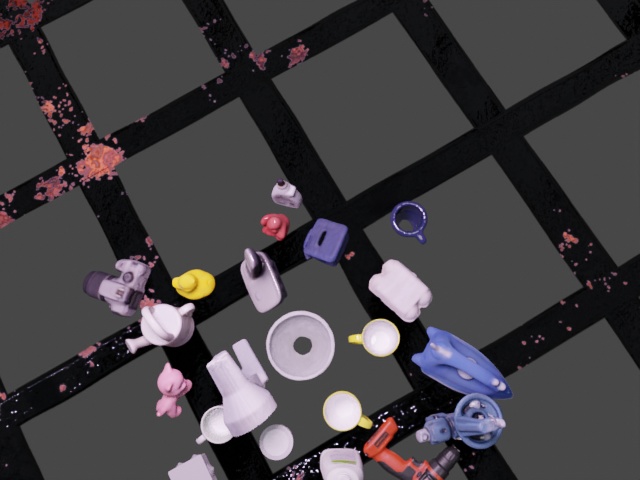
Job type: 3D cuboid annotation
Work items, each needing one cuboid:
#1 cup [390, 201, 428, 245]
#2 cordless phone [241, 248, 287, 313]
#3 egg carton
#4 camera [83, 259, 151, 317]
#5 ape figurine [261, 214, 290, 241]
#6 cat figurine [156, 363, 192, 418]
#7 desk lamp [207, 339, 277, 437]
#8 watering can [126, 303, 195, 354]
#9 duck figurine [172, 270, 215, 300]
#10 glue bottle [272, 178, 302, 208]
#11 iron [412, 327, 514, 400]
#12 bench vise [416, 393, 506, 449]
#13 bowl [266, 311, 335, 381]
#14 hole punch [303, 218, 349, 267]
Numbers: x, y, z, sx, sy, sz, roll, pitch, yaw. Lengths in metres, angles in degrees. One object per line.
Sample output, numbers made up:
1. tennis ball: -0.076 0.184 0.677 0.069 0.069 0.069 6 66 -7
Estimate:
1. cup: 0.229 -0.033 1.448 0.092 0.095 0.117 -32 78 -4
2. cordless phone: -0.147 0.095 1.393 0.094 0.185 0.147 -27 78 -3
3. egg carton: 0.202 0.125 1.428 0.150 0.069 0.107 41 83 10
4. camera: -0.523 0.109 1.452 0.136 0.101 0.143 17 79 7
5. ape figurine: -0.114 -0.038 1.468 0.076 0.092 0.078 -28 78 -3
6. cat figurine: -0.362 0.365 1.381 0.067 0.118 0.128 18 79 7
7. desk lamp: -0.188 0.339 1.329 0.118 0.213 0.203 -32 78 -4
8. watering can: -0.381 0.210 1.376 0.101 0.194 0.173 31 81 9
9. duck figurine: -0.322 0.109 1.450 0.104 0.086 0.077 -2 78 3
10. glue bottle: -0.089 -0.123 1.443 0.078 0.173 0.037 15 79 6
11. iron: 0.353 0.305 1.345 0.258 0.141 0.119 28 81 8
12. bench vise: 0.329 0.427 1.281 0.207 0.220 0.121 -33 78 -4
13. bowl: -0.045 0.261 1.409 0.167 0.075 0.167 -1 78 3
14. hole punch: 0.013 0.005 1.452 0.101 0.091 0.109 22 80 7
